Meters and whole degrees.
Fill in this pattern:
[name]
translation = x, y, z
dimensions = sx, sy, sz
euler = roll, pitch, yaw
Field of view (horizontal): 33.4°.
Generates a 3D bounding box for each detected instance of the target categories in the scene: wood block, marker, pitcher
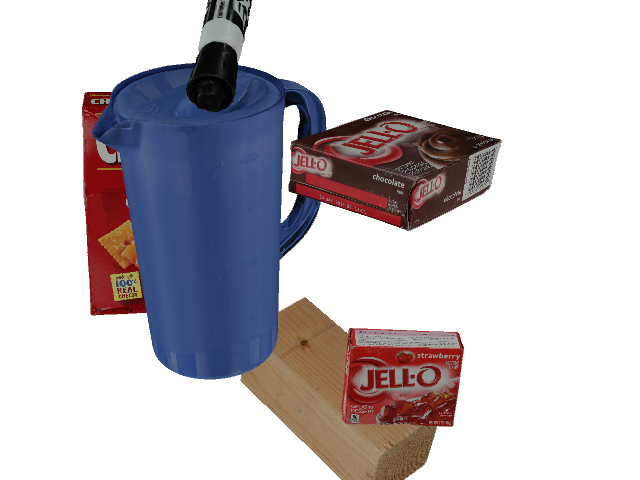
[wood block]
translation = 0.017, 0.166, 1.135
dimensions = 0.090, 0.090, 0.206
euler = -28, 53, -33
[marker]
translation = -0.038, -0.096, 0.443
dimensions = 0.020, 0.121, 0.020
euler = 3, -42, 2
[pitcher]
translation = -0.082, -0.015, 0.867
dimensions = 0.149, 0.243, 0.144
euler = 7, 30, 14

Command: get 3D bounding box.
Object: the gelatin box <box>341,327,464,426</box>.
[gelatin box]
translation = 0.063, 0.108, 0.833
dimensions = 0.089, 0.073, 0.030
euler = 2, 26, -3

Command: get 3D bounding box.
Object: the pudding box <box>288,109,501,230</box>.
[pudding box]
translation = 0.048, -0.047, 0.671
dimensions = 0.090, 0.039, 0.113
euler = 20, 25, 30

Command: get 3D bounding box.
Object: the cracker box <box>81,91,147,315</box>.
[cracker box]
translation = -0.149, -0.036, 1.057
dimensions = 0.164, 0.214, 0.072
euler = -1, 21, -9
